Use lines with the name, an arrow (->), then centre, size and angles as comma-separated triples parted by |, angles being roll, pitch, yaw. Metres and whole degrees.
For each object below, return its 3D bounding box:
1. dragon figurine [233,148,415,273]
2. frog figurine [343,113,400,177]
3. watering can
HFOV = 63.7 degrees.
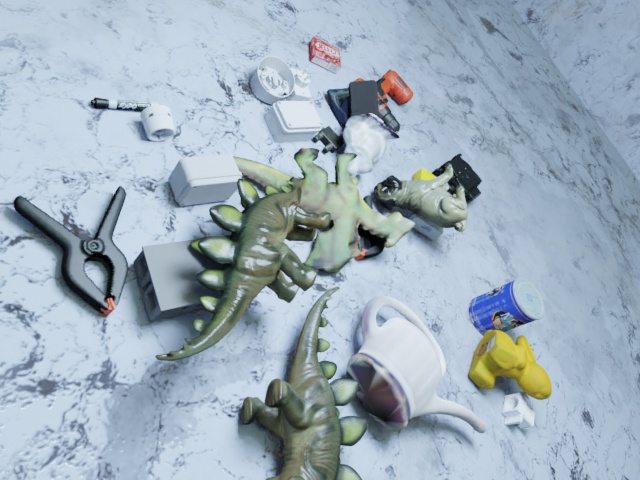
dragon figurine -> 0.003, -0.053, 1.062 | 0.411, 0.247, 0.120 | 0, -22, -20
frog figurine -> 0.097, -0.218, 1.242 | 0.124, 0.159, 0.136 | 32, 0, 31
watering can -> 0.180, 0.272, 0.978 | 0.227, 0.349, 0.102 | -31, -6, -44
